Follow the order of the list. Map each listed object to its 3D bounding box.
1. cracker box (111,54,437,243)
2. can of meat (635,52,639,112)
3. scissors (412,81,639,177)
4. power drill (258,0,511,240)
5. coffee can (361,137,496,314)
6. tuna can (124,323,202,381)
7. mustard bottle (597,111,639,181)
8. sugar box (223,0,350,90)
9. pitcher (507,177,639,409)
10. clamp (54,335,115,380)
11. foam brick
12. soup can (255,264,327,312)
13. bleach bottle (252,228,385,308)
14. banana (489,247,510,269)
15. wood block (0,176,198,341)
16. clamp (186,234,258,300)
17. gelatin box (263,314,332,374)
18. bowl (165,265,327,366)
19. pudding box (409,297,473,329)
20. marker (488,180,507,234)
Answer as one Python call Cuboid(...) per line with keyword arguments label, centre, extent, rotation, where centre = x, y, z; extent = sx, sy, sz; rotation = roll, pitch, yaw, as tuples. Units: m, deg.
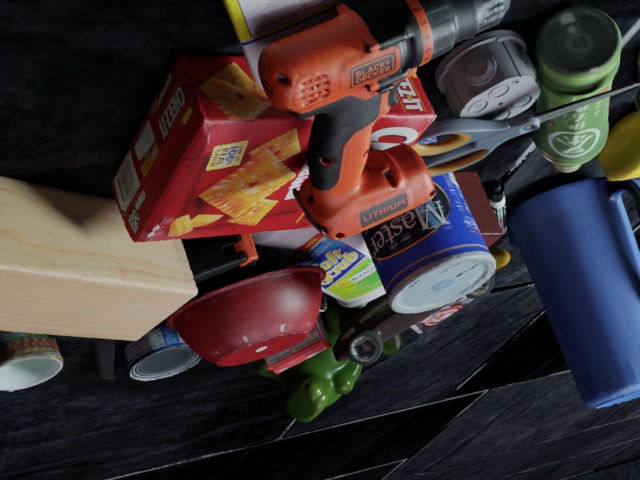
Cuboid(label="cracker box", centre=(-0.038, -0.071, 0.853), extent=(0.213, 0.072, 0.164), rotation=(-5, 151, -34))
Cuboid(label="can of meat", centre=(0.352, -0.159, 1.010), extent=(0.102, 0.057, 0.084), rotation=(-25, 153, 7))
Cuboid(label="scissors", centre=(0.155, -0.099, 0.878), extent=(0.202, 0.016, 0.096), rotation=(-25, 156, 31))
Cuboid(label="power drill", centre=(0.047, -0.095, 0.757), extent=(0.184, 0.057, 0.188), rotation=(-22, 143, -15))
Cuboid(label="coffee can", centre=(0.087, -0.017, 0.984), extent=(0.102, 0.140, 0.103), rotation=(-18, 156, -8))
Cuboid(label="tuna can", centre=(-0.176, 0.125, 1.199), extent=(0.086, 0.034, 0.086), rotation=(-18, 156, -8))
Cuboid(label="mustard bottle", centre=(0.399, -0.109, 1.148), extent=(0.191, 0.058, 0.096), rotation=(-8, 153, -27))
Cuboid(label="sugar box", centre=(-0.021, -0.172, 0.689), extent=(0.093, 0.048, 0.176), rotation=(-23, 159, -1))
Cuboid(label="pitcher", centre=(0.317, 0.055, 1.193), extent=(0.145, 0.243, 0.149), rotation=(-17, 164, -2))
Cuboid(label="clamp", centre=(-0.213, 0.080, 1.063), extent=(0.165, 0.036, 0.209), rotation=(-39, 151, 17))
Cuboid(label="foam brick", centre=(0.141, -0.025, 1.092), extent=(0.052, 0.078, 0.051), rotation=(-1, 150, -35))
Cuboid(label="soup can", centre=(-0.053, 0.067, 1.137), extent=(0.102, 0.068, 0.068), rotation=(-28, 155, 16))
Cuboid(label="bleach bottle", centre=(-0.007, 0.001, 1.046), extent=(0.103, 0.068, 0.250), rotation=(-28, 153, 24))
Cuboid(label="banana", centre=(0.170, 0.013, 1.243), extent=(0.070, 0.037, 0.197), rotation=(-26, 156, 15))
Cuboid(label="wood block", centre=(-0.213, 0.019, 0.876), extent=(0.091, 0.090, 0.205), rotation=(-36, 152, 29))
Cuboid(label="clamp", centre=(-0.125, 0.042, 0.988), extent=(0.120, 0.039, 0.172), rotation=(-11, 159, -41))
Cuboid(label="gelatin box", centre=(-0.035, 0.093, 1.179), extent=(0.073, 0.089, 0.030), rotation=(-29, 155, 15))
Cuboid(label="bowl", centre=(-0.062, 0.079, 1.016), extent=(0.162, 0.055, 0.162), rotation=(-18, 165, -5))
Cuboid(label="pudding box", centre=(0.131, 0.079, 1.349), extent=(0.113, 0.039, 0.090), rotation=(4, 146, -45))
Cuboid(label="marker", centre=(0.197, -0.036, 1.187), extent=(0.020, 0.020, 0.121), rotation=(-22, 156, 2))
